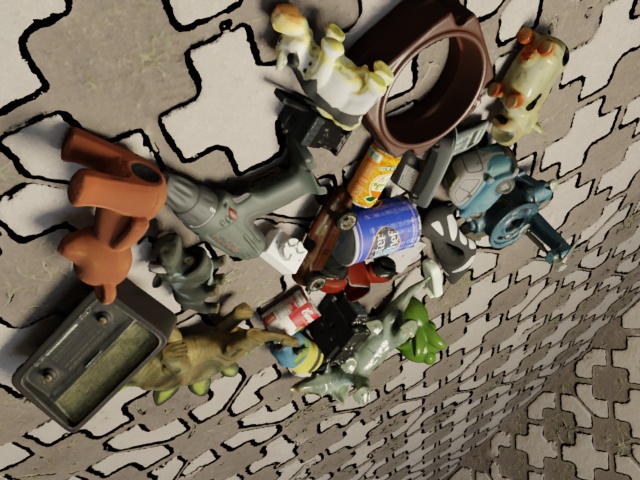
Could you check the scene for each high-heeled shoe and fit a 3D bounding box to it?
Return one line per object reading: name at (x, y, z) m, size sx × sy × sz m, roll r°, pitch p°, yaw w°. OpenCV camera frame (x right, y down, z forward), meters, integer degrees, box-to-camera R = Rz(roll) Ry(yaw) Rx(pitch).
high-heeled shoe at (0.261, 0.025, 1.142) m, size 0.145 × 0.086 × 0.248 m, roll -35°, pitch 130°, yaw -35°

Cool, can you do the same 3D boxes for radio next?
radio at (-0.337, 0.165, 0.804) m, size 0.131 × 0.073 × 0.229 m, roll 44°, pitch 101°, yaw -12°

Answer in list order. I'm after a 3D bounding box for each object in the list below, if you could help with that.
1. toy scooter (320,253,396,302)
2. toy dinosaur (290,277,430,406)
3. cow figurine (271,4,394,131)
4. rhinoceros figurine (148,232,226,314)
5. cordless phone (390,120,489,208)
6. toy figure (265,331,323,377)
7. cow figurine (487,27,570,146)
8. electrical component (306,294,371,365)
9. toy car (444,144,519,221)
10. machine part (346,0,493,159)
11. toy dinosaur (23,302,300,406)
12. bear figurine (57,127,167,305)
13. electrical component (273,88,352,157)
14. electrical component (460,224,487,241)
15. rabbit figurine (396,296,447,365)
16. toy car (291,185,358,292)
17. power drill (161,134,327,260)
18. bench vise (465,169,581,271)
toy scooter at (0.048, 0.076, 1.049) m, size 0.184 × 0.075 × 0.135 m, roll 4°, pitch 150°, yaw -21°
toy dinosaur at (0.117, 0.248, 1.267) m, size 0.405 × 0.131 × 0.192 m, roll -46°, pitch -176°, yaw -6°
cow figurine at (0.000, -0.214, 0.672) m, size 0.167 × 0.068 × 0.098 m, roll 34°, pitch 131°, yaw -11°
rhinoceros figurine at (-0.202, 0.050, 0.820) m, size 0.112 × 0.073 × 0.190 m, roll 9°, pitch 152°, yaw 3°
cordless phone at (0.224, -0.148, 0.954) m, size 0.184 × 0.089 × 0.146 m, roll -25°, pitch 145°, yaw -41°
toy figure at (-0.050, 0.238, 1.155) m, size 0.089 × 0.082 × 0.180 m, roll -32°, pitch 141°, yaw -1°
cow figurine at (0.359, -0.255, 0.933) m, size 0.127 × 0.086 × 0.194 m, roll -2°, pitch 128°, yaw -35°
electrical component at (0.042, 0.180, 1.134) m, size 0.058 × 0.115 × 0.134 m, roll 5°, pitch 128°, yaw -46°
toy car at (0.293, -0.117, 1.029) m, size 0.103 × 0.109 × 0.161 m, roll 15°, pitch 136°, yaw -19°
machine part at (0.145, -0.232, 0.785) m, size 0.201 × 0.087 × 0.200 m, roll -38°, pitch 144°, yaw 7°
toy dinosaur at (-0.261, 0.213, 0.943) m, size 0.471 × 0.105 × 0.198 m, roll -2°, pitch 137°, yaw -22°
bear figurine at (-0.277, -0.020, 0.666) m, size 0.132 × 0.120 × 0.196 m, roll 17°, pitch 125°, yaw -43°
electrical component at (-0.020, -0.164, 0.739) m, size 0.119 × 0.075 × 0.047 m, roll 6°, pitch 126°, yaw -47°
electrical component at (0.361, -0.033, 1.213) m, size 0.078 × 0.045 × 0.102 m, roll -25°, pitch 151°, yaw 37°
rabbit figurine at (0.232, 0.223, 1.324) m, size 0.121 × 0.159 × 0.170 m, roll -20°, pitch 126°, yaw -5°
toy car at (-0.002, -0.003, 0.918) m, size 0.053 × 0.089 × 0.202 m, roll 1°, pitch 130°, yaw -33°
power drill at (-0.100, -0.068, 0.778) m, size 0.207 × 0.086 × 0.231 m, roll -37°, pitch 145°, yaw -5°
bench vise at (0.428, -0.036, 1.093) m, size 0.224 × 0.241 × 0.128 m, roll -16°, pitch 140°, yaw -21°
